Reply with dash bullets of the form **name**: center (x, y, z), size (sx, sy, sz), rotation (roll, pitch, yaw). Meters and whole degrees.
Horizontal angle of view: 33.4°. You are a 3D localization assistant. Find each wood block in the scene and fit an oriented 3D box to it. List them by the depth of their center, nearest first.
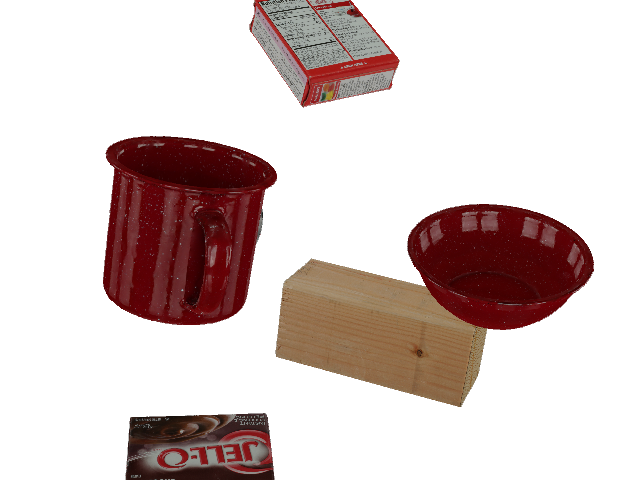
- **wood block**: center (0.066, 0.096, 1.137), size (0.206, 0.091, 0.090), rotation (14, 21, 17)

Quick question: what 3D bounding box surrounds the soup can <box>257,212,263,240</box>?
- **soup can**: center (-0.127, -0.025, 1.251), size (0.102, 0.068, 0.068), rotation (14, 4, 18)

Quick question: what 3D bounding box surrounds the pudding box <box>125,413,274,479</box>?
- **pudding box**: center (-0.093, 0.174, 0.822), size (0.113, 0.039, 0.090), rotation (-3, 25, -6)

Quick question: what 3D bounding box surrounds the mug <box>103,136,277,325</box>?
- **mug**: center (-0.071, -0.001, 0.580), size (0.093, 0.081, 0.117), rotation (1, 22, -25)

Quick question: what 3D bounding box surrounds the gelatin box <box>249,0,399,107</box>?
- **gelatin box**: center (0.001, -0.137, 0.752), size (0.073, 0.089, 0.030), rotation (-15, -37, -27)

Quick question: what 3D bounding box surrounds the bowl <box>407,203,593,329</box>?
- **bowl**: center (0.155, 0.030, 0.942), size (0.162, 0.055, 0.162), rotation (1, 33, -1)
